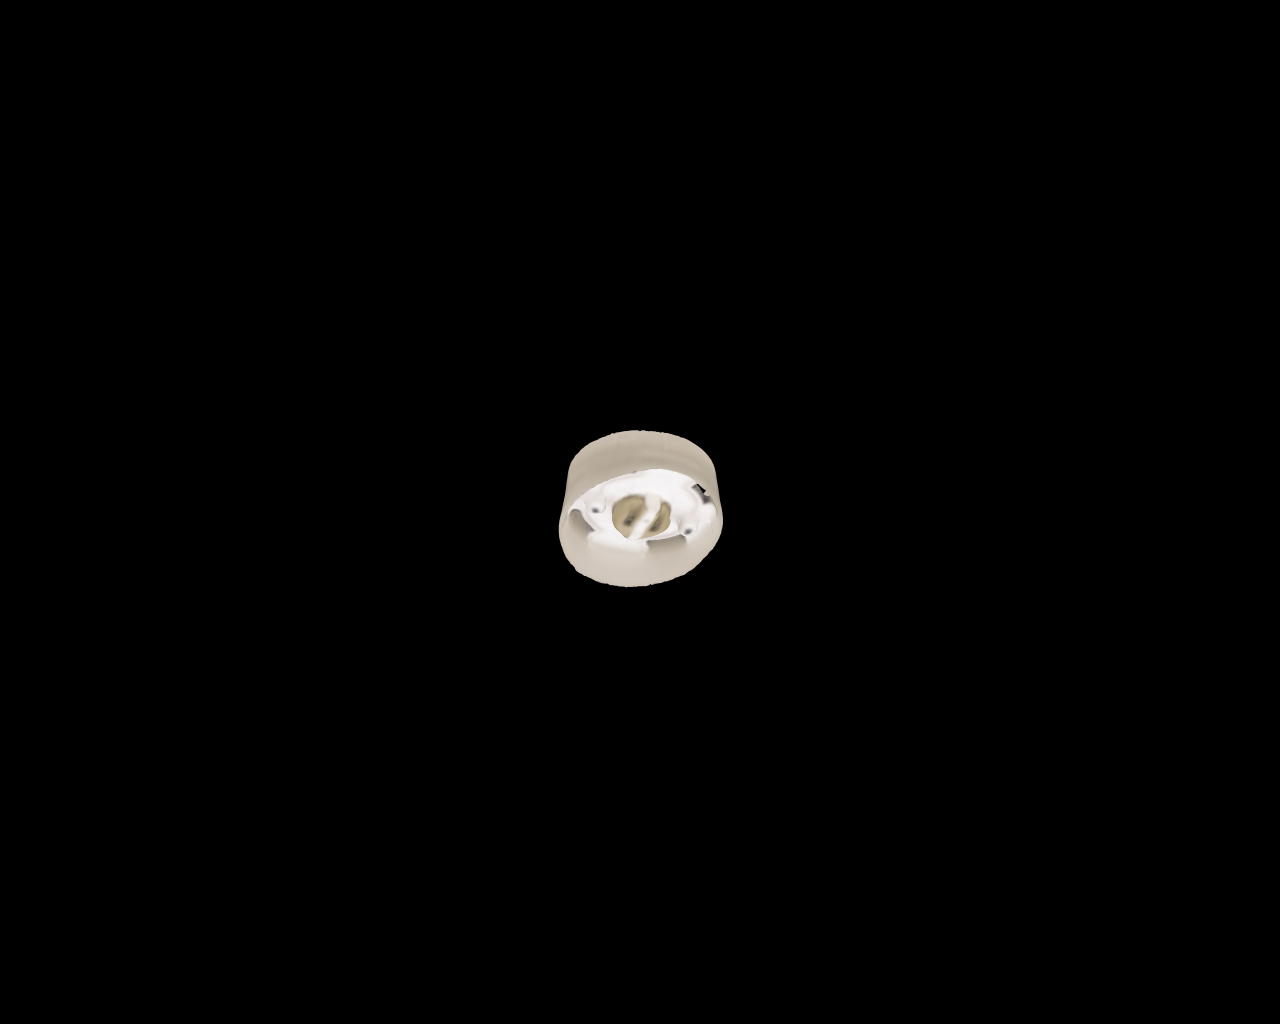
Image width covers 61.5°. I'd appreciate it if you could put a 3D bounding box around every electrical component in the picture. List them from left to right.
[{"bbox_3d":[0.001,-0.003,0.650,0.099,0.064,0.099,0,-33,0],"label":"electrical component"}]
